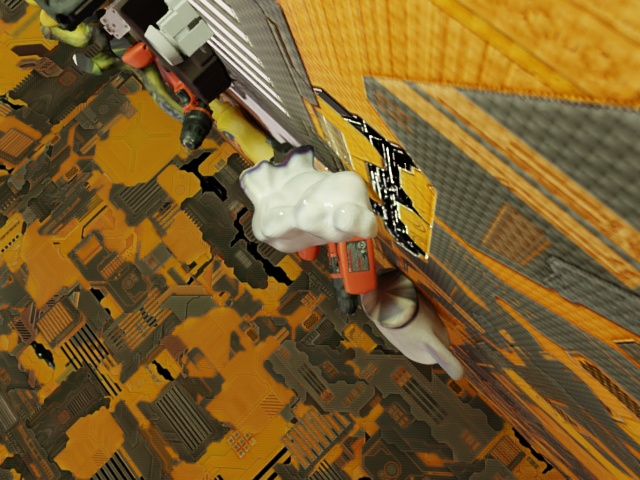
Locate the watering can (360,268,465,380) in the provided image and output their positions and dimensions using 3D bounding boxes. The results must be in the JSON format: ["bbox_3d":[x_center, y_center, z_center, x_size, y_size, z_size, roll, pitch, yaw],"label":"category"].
[{"bbox_3d":[0.153,0.138,1.012,0.221,0.104,0.353,48,179,-33],"label":"watering can"}]

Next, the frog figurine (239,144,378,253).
[{"bbox_3d":[0.002,-0.028,0.559,0.161,0.121,0.138,33,-156,35],"label":"frog figurine"}]

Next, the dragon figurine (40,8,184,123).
[{"bbox_3d":[-0.380,-0.398,1.036,0.407,0.120,0.248,42,-151,-13],"label":"dragon figurine"}]
